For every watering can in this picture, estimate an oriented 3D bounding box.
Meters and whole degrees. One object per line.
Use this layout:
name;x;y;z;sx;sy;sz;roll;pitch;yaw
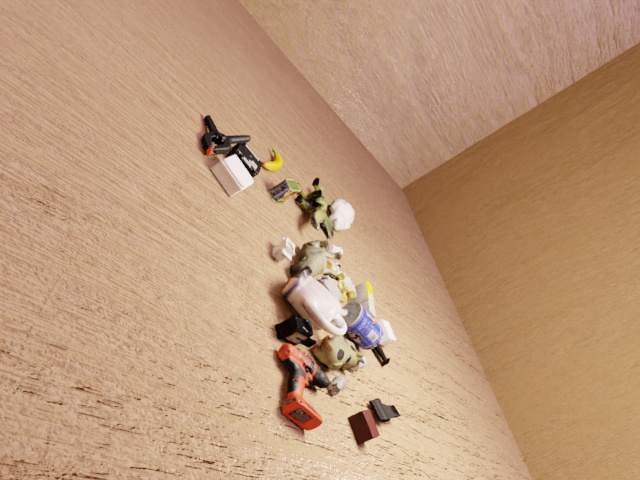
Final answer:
watering can;-0.004;0.189;1.538;0.225;0.104;0.348;45;6;5

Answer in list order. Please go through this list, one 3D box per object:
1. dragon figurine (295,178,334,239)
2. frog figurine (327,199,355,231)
dragon figurine;0.006;-0.104;2.068;0.238;0.121;0.420;53;18;-38
frog figurine;0.091;-0.108;2.248;0.161;0.122;0.136;-79;155;-80
